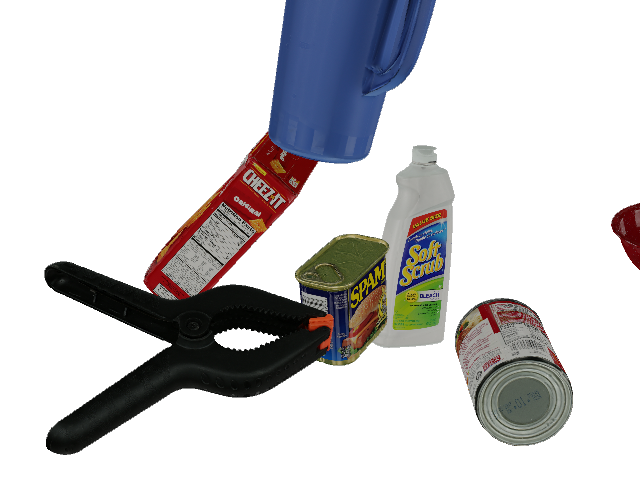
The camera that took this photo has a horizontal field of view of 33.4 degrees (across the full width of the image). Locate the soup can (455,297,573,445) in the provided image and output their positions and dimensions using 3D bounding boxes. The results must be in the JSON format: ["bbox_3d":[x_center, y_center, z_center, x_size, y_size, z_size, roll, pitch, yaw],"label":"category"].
[{"bbox_3d":[0.136,0.091,0.756,0.068,0.068,0.102,0,20,-1],"label":"soup can"}]

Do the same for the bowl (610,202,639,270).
[{"bbox_3d":[0.382,0.009,1.102,0.162,0.055,0.162,-3,23,1],"label":"bowl"}]

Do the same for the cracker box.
[{"bbox_3d":[-0.097,-0.033,1.218,0.214,0.072,0.164,-46,8,27],"label":"cracker box"}]

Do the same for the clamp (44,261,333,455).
[{"bbox_3d":[-0.097,0.065,0.756,0.209,0.036,0.165,-8,46,-17],"label":"clamp"}]

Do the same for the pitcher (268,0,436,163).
[{"bbox_3d":[0.028,-0.202,1.061,0.145,0.243,0.149,11,19,-1],"label":"pitcher"}]

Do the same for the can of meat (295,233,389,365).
[{"bbox_3d":[0.023,0.054,0.976,0.058,0.084,0.101,11,30,27],"label":"can of meat"}]

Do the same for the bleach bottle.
[{"bbox_3d":[0.115,0.006,1.347,0.102,0.251,0.068,-2,16,-18],"label":"bleach bottle"}]
